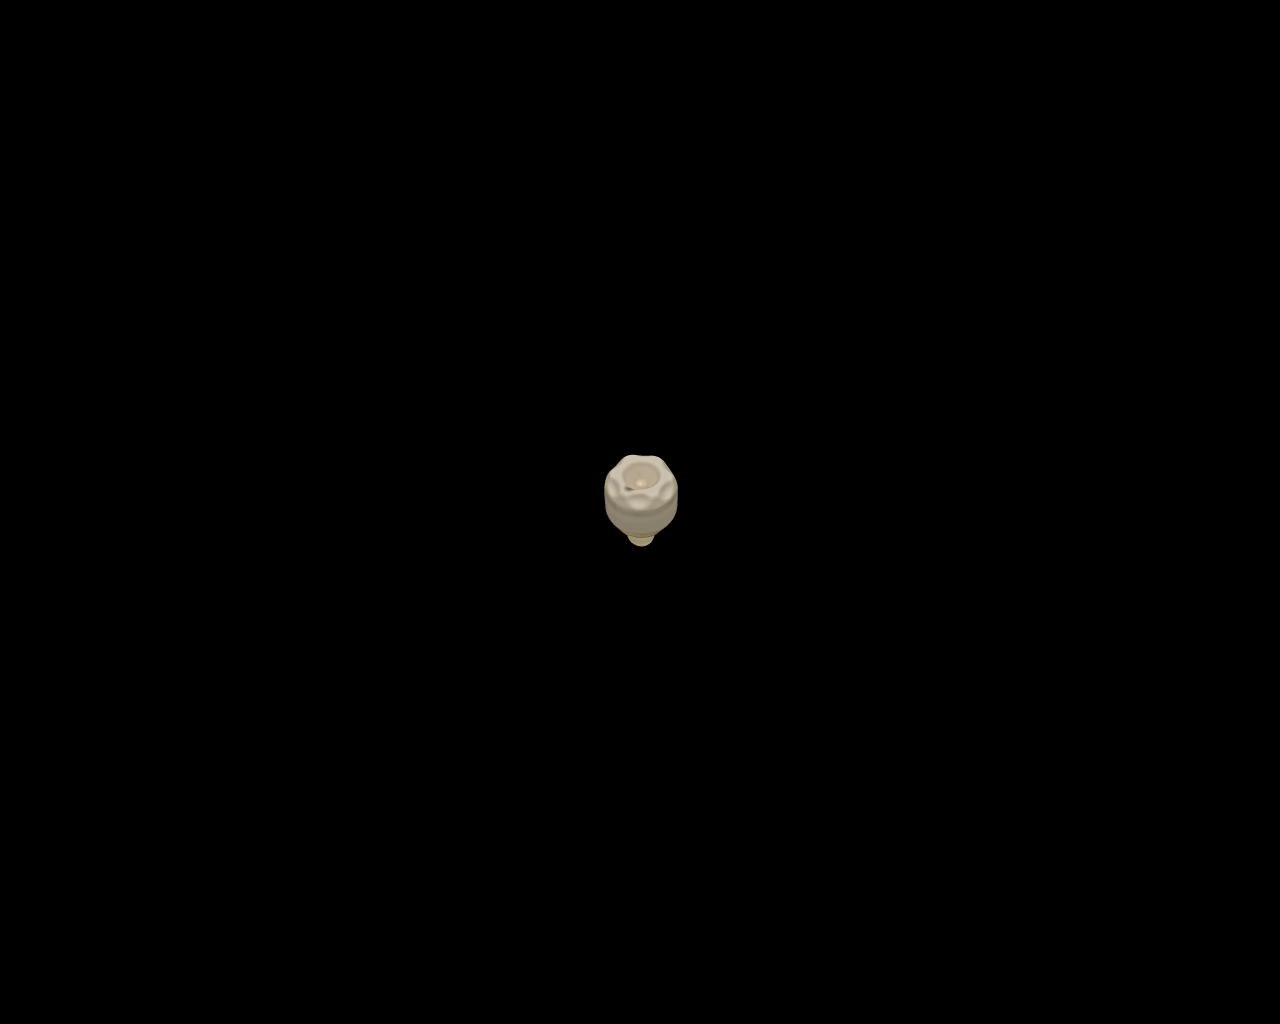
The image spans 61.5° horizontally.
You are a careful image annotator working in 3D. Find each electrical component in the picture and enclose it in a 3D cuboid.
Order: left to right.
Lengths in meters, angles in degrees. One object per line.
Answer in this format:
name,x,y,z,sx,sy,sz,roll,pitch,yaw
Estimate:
electrical component,0.001,-0.003,0.650,0.043,0.043,0.062,0,-41,0
